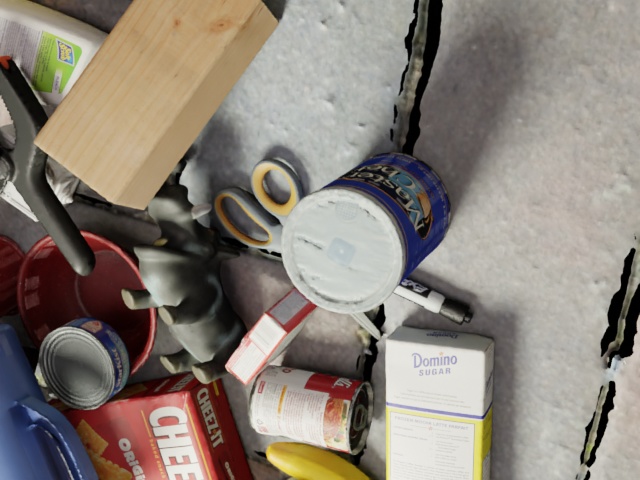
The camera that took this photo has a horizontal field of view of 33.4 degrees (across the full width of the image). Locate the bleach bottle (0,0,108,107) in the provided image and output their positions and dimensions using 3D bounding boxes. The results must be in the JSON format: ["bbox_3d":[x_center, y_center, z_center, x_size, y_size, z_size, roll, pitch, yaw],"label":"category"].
[{"bbox_3d":[-0.262,-0.167,1.012,0.251,0.068,0.103,22,113,13],"label":"bleach bottle"}]

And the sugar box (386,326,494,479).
[{"bbox_3d":[0.108,0.170,0.969,0.093,0.048,0.176,6,104,21],"label":"sugar box"}]

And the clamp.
[{"bbox_3d":[-0.281,-0.063,0.994,0.165,0.036,0.210,10,108,18],"label":"clamp"}]

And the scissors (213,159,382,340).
[{"bbox_3d":[-0.006,0.001,0.981,0.202,0.016,0.096,33,113,7],"label":"scissors"}]

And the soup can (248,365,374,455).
[{"bbox_3d":[-0.008,0.158,1.001,0.102,0.068,0.068,8,109,21],"label":"soup can"}]

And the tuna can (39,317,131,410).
[{"bbox_3d":[-0.228,0.119,1.036,0.086,0.033,0.086,7,108,21],"label":"tuna can"}]

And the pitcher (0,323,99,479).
[{"bbox_3d":[-0.301,0.206,1.028,0.149,0.145,0.243,-21,92,-12],"label":"pitcher"}]

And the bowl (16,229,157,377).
[{"bbox_3d":[-0.221,0.060,1.067,0.162,0.055,0.162,7,108,21],"label":"bowl"}]

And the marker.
[{"bbox_3d":[0.080,0.045,0.956,0.121,0.020,0.020,25,114,14],"label":"marker"}]

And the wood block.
[{"bbox_3d":[-0.137,-0.136,0.911,0.090,0.090,0.206,37,94,9],"label":"wood block"}]

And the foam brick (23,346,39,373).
[{"bbox_3d":[-0.340,0.133,1.119,0.078,0.051,0.053,11,79,-5],"label":"foam brick"}]

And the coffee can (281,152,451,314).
[{"bbox_3d":[0.042,-0.009,0.887,0.103,0.140,0.103,7,108,21],"label":"coffee can"}]

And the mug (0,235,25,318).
[{"bbox_3d":[-0.368,0.043,1.109,0.117,0.081,0.093,26,114,13],"label":"mug"}]

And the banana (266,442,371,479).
[{"bbox_3d":[0.033,0.255,1.015,0.198,0.069,0.037,50,137,3],"label":"banana"}]

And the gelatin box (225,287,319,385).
[{"bbox_3d":[-0.041,0.084,0.980,0.030,0.073,0.089,42,129,7],"label":"gelatin box"}]

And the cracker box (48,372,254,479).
[{"bbox_3d":[-0.185,0.233,1.096,0.214,0.072,0.164,-13,100,25],"label":"cracker box"}]
